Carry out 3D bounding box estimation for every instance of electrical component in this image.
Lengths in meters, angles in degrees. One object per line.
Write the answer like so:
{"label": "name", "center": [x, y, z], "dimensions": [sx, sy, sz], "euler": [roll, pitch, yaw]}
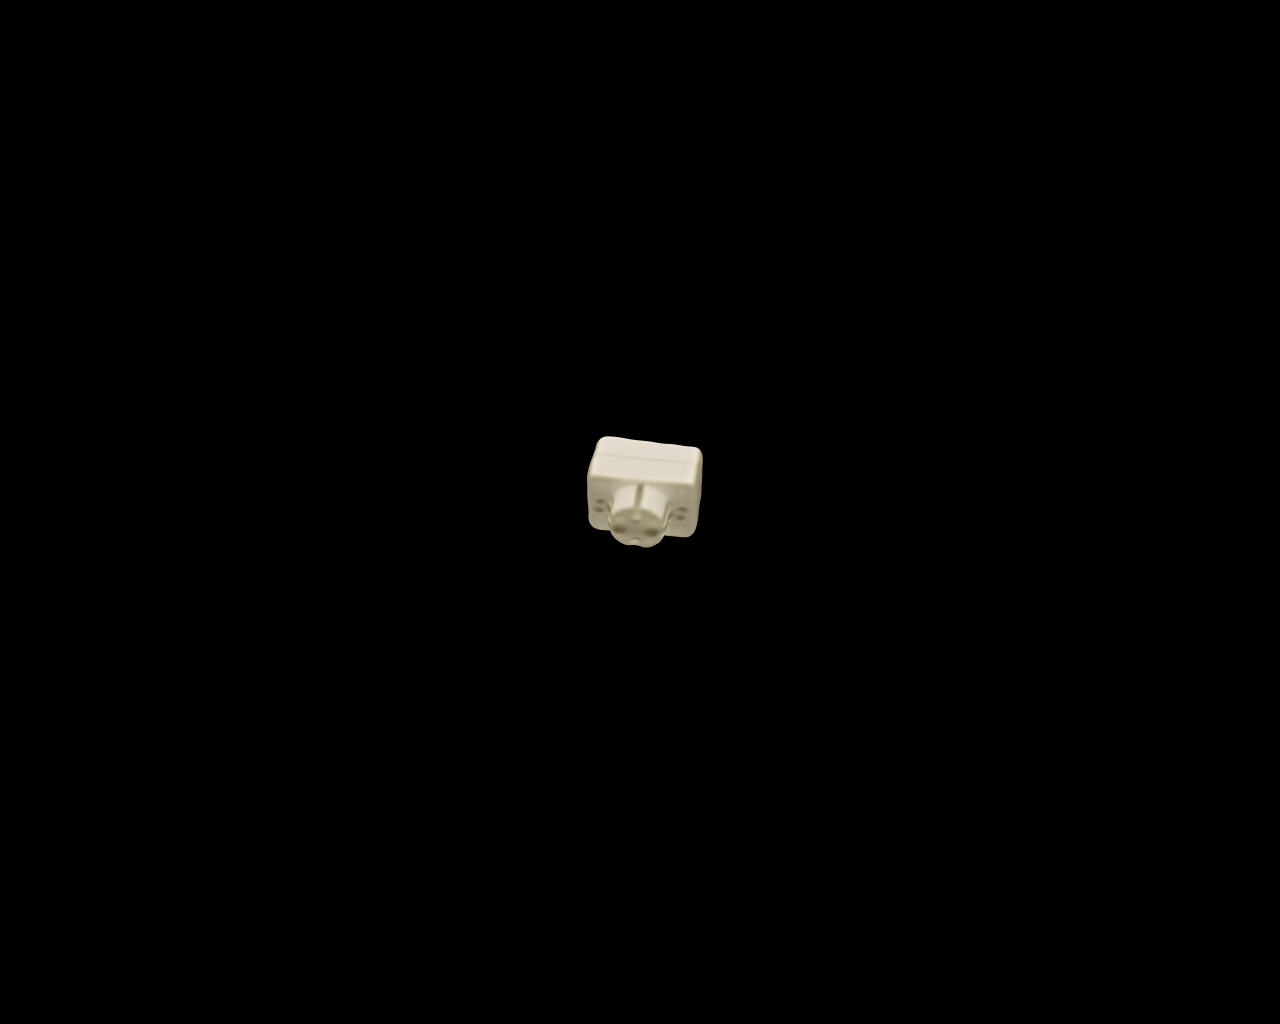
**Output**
{"label": "electrical component", "center": [0.001, -0.003, 0.650], "dimensions": [0.066, 0.047, 0.077], "euler": [6, 43, 7]}
